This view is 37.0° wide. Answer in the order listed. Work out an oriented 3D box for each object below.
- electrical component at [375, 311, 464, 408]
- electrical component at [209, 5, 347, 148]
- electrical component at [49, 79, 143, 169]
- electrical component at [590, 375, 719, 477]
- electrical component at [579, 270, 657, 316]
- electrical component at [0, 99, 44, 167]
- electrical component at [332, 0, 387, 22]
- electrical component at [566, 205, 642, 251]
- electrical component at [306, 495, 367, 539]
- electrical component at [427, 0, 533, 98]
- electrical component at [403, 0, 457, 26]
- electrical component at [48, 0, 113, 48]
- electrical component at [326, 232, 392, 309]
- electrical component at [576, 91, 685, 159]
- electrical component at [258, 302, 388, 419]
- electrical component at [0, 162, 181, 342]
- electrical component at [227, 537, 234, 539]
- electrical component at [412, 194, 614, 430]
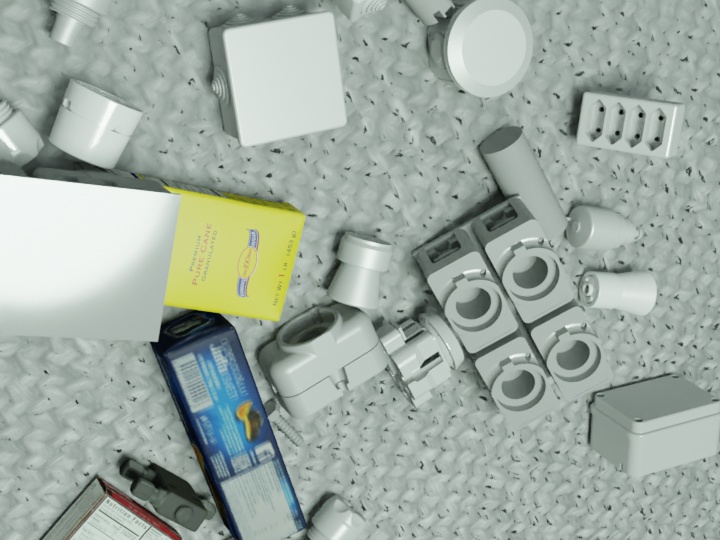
[{"bbox_3d":[0.053,0.072,0.938,0.057,0.058,0.078,-32,116,-11],"label":"electrical component"},{"bbox_3d":[-0.064,-0.148,0.820,0.100,0.048,0.099,-15,111,-21],"label":"electrical component"},{"bbox_3d":[-0.190,-0.104,0.770,0.055,0.055,0.047,22,98,-29],"label":"electrical component"},{"bbox_3d":[0.292,0.151,1.064,0.113,0.078,0.057,-10,112,-23],"label":"electrical component"},{"bbox_3d":[0.243,0.020,1.023,0.065,0.044,0.044,4,103,-22],"label":"electrical component"},{"bbox_3d":[-0.254,-0.099,0.747,0.043,0.043,0.062,-38,116,-11],"label":"electrical component"},{"bbox_3d":[0.001,-0.247,0.804,0.100,0.048,0.099,-39,87,-10],"label":"electrical component"},{"bbox_3d":[0.228,-0.037,0.999,0.078,0.040,0.040,5,103,-27],"label":"electrical component"},{"bbox_3d":[-0.027,0.235,0.955,0.043,0.043,0.062,42,86,-29],"label":"electrical component"},{"bbox_3d":[0.097,-0.185,0.886,0.080,0.051,0.080,-7,108,-24],"label":"electrical component"},{"bbox_3d":[0.051,-0.224,0.860,0.040,0.040,0.046,-49,125,-5],"label":"electrical component"},{"bbox_3d":[-0.197,-0.186,0.748,0.043,0.043,0.062,21,96,-29],"label":"electrical component"},{"bbox_3d":[0.000,0.000,0.897,0.045,0.045,0.055,11,99,-28],"label":"electrical component"},{"bbox_3d":[0.247,-0.132,0.967,0.076,0.083,0.047,-20,120,-61],"label":"electrical component"},{"bbox_3d":[-0.033,0.071,0.897,0.095,0.054,0.059,-31,116,-15],"label":"electrical component"},{"bbox_3d":[-0.226,-0.015,0.723,0.186,0.060,0.105,5,103,-28],"label":"electrical component"},{"bbox_3d":[-0.099,0.267,0.931,0.040,0.040,0.078,-14,111,-22],"label":"electrical component"},{"bbox_3d":[0.139,0.043,0.950,0.105,0.060,0.186,-29,117,5],"label":"electrical component"}]
